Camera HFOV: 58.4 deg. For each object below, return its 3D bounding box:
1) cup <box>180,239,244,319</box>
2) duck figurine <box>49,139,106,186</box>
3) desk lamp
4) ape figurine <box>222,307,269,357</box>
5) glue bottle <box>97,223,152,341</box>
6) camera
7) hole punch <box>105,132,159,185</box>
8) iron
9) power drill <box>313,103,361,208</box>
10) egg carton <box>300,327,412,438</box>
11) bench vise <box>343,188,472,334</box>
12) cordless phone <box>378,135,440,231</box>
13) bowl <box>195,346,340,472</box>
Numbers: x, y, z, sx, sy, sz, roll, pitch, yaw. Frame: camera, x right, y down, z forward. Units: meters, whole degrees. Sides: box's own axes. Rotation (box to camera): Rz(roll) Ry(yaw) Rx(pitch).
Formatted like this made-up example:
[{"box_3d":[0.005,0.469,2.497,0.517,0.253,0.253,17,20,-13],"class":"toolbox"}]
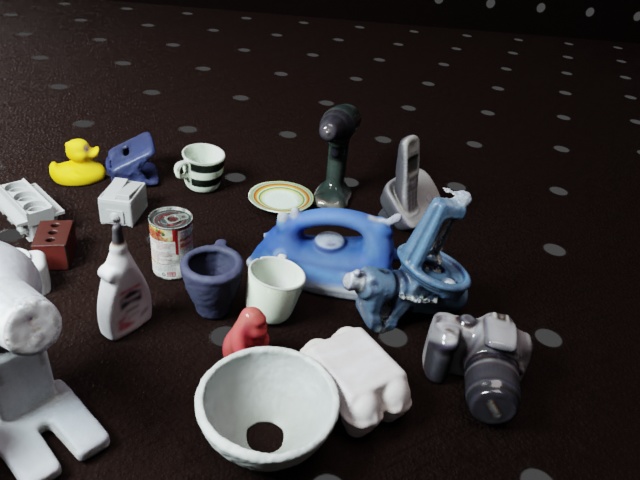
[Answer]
[{"box_3d":[-0.158,0.061,0.859,0.091,0.095,0.117,6,33,-1],"class":"cup"},{"box_3d":[-0.488,-0.160,1.147,0.105,0.086,0.077,-11,37,-25],"class":"duck figurine"},{"box_3d":[-0.331,0.122,0.627,0.202,0.214,0.118,30,40,31],"class":"desk lamp"},{"box_3d":[-0.092,0.131,0.768,0.076,0.092,0.078,18,35,17],"class":"ape figurine"},{"box_3d":[-0.270,0.052,0.781,0.037,0.173,0.078,23,36,23],"class":"glue bottle"},{"box_3d":[0.214,0.165,0.763,0.143,0.101,0.137,11,33,6],"class":"camera"},{"box_3d":[-0.384,-0.164,1.166,0.101,0.091,0.108,-7,35,-20],"class":"hole punch"},{"box_3d":[0.009,0.003,0.935,0.258,0.141,0.118,7,33,1],"class":"iron"},{"box_3d":[0.033,-0.171,1.144,0.075,0.208,0.230,11,33,8],"class":"power drill"},{"box_3d":[0.044,0.179,0.740,0.107,0.069,0.149,-17,40,-31],"class":"egg carton"},{"box_3d":[0.145,0.035,0.839,0.208,0.220,0.121,-19,41,-33],"class":"bench vise"},{"box_3d":[0.188,-0.124,1.121,0.094,0.185,0.148,26,38,27],"class":"cordless phone"},{"box_3d":[-0.062,0.207,0.672,0.167,0.075,0.167,5,33,-3],"class":"bowl"}]
